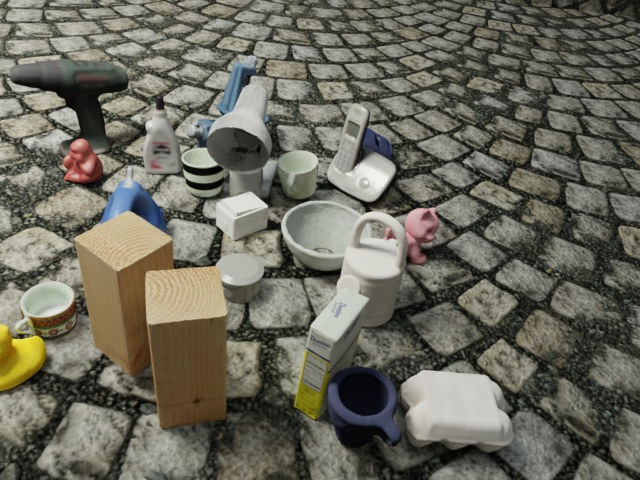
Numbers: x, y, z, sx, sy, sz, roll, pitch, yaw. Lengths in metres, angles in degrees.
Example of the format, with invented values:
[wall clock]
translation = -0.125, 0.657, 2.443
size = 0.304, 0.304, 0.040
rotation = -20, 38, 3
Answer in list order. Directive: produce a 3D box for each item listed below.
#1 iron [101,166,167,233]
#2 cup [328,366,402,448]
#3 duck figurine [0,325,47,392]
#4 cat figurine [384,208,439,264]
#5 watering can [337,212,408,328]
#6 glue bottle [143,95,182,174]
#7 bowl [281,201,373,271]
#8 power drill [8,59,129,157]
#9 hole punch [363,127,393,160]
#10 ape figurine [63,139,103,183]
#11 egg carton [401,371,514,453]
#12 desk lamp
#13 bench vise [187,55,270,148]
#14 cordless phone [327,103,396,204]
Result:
[iron]
translation = -0.322, -0.002, 0.939
size = 0.119, 0.141, 0.258
rotation = 1, 39, -9
[cup]
translation = 0.059, 0.238, 0.751
size = 0.092, 0.095, 0.117
rotation = -21, 47, -32
[duck figurine]
translation = -0.430, 0.149, 0.775
size = 0.105, 0.086, 0.077
rotation = -18, 46, -30
[cat figurine]
translation = 0.169, -0.014, 1.068
size = 0.128, 0.118, 0.067
rotation = -13, 43, -25
[watering can]
translation = 0.085, 0.045, 0.916
size = 0.101, 0.194, 0.173
rotation = 11, 39, 4
[glue bottle]
translation = -0.327, -0.217, 1.180
size = 0.078, 0.173, 0.037
rotation = -5, 40, -16
[bowl]
translation = 0.010, 0.004, 1.049
size = 0.167, 0.075, 0.167
rotation = 5, 39, -4
[power drill]
translation = -0.509, -0.279, 1.194
size = 0.230, 0.208, 0.075
rotation = -27, 50, -36
[hole punch]
translation = 0.121, -0.214, 1.329
size = 0.101, 0.091, 0.108
rotation = 6, 38, -3
[ape figurine]
translation = -0.476, -0.160, 1.146
size = 0.076, 0.092, 0.077
rotation = -20, 46, -31
[egg carton]
translation = 0.187, 0.239, 0.795
size = 0.150, 0.069, 0.107
rotation = 5, 39, -5
[desk lamp]
translation = -0.147, -0.187, 1.145
size = 0.118, 0.213, 0.203
rotation = 9, 38, 1
[bench vise]
translation = -0.187, -0.280, 1.248
size = 0.121, 0.220, 0.208
rotation = 22, 40, 17
[cordless phone]
translation = 0.096, -0.182, 1.209
size = 0.147, 0.185, 0.094
rotation = 30, 43, 25
